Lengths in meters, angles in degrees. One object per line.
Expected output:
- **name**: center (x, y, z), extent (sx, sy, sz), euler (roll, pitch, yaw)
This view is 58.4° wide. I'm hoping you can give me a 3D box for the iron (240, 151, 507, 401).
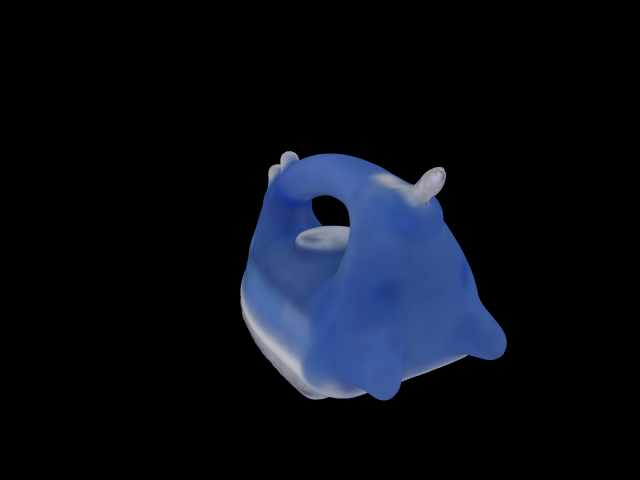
- **iron**: center (0.004, 0.001, 0.400), extent (0.119, 0.141, 0.257), euler (-11, 21, -30)
